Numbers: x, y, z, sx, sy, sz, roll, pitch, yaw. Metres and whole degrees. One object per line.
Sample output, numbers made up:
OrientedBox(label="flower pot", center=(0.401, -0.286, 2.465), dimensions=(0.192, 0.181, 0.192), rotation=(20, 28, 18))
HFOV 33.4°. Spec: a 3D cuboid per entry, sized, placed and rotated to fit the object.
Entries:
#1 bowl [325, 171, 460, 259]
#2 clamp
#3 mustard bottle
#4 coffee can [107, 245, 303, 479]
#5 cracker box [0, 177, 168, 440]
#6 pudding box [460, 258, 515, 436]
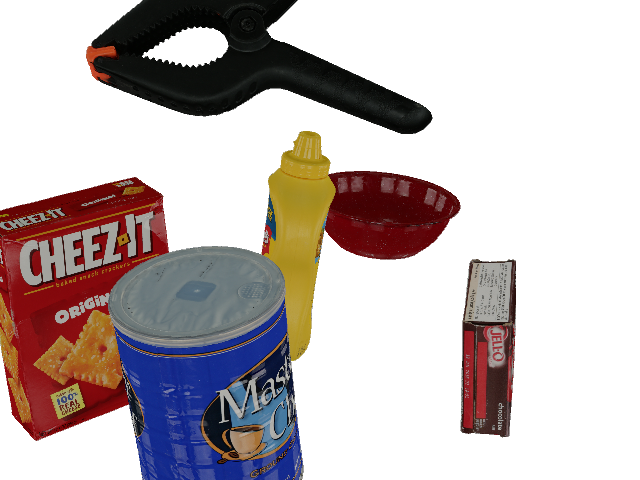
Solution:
OrientedBox(label="bowl", center=(0.064, -0.022, 1.120), dimensions=(0.162, 0.055, 0.162), rotation=(4, 21, -2))
OrientedBox(label="clamp", center=(-0.038, -0.120, 0.669), dimensions=(0.210, 0.164, 0.036), rotation=(-17, -18, -8))
OrientedBox(label="mustard bottle", center=(-0.023, 0.000, 0.915), dimensions=(0.058, 0.192, 0.096), rotation=(9, 21, -4))
OrientedBox(label="coffee can", center=(-0.067, 0.089, 0.648), dimensions=(0.103, 0.140, 0.103), rotation=(-4, 28, 2))
OrientedBox(label="cracker box", center=(-0.225, 0.064, 1.029), dimensions=(0.163, 0.214, 0.072), rotation=(-18, 28, -32))
OrientedBox(label="pudding box", center=(0.123, 0.075, 0.777), dimensions=(0.039, 0.090, 0.113), rotation=(2, 23, 9))
